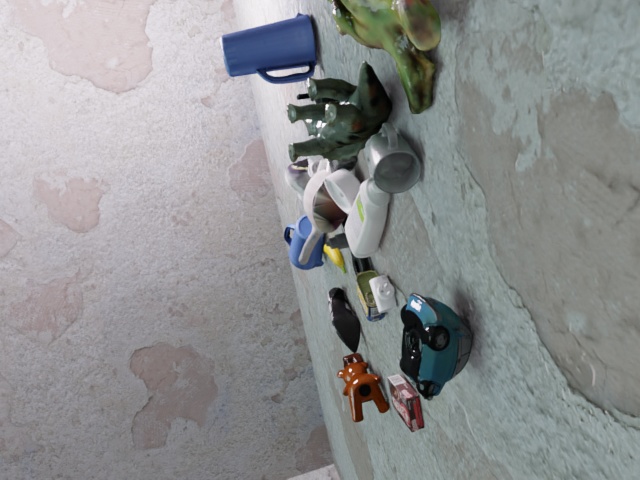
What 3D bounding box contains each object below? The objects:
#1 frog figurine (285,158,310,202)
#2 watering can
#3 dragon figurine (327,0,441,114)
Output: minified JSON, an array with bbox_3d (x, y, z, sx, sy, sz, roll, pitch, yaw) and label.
[{"bbox_3d":[-0.062,-0.186,1.772,0.139,0.123,0.156,35,130,46],"label":"frog figurine"},{"bbox_3d":[0.004,-0.072,1.435,0.226,0.104,0.345,-136,56,-73],"label":"watering can"},{"bbox_3d":[0.095,-0.299,0.779,0.410,0.122,0.242,-127,16,-88],"label":"dragon figurine"}]
